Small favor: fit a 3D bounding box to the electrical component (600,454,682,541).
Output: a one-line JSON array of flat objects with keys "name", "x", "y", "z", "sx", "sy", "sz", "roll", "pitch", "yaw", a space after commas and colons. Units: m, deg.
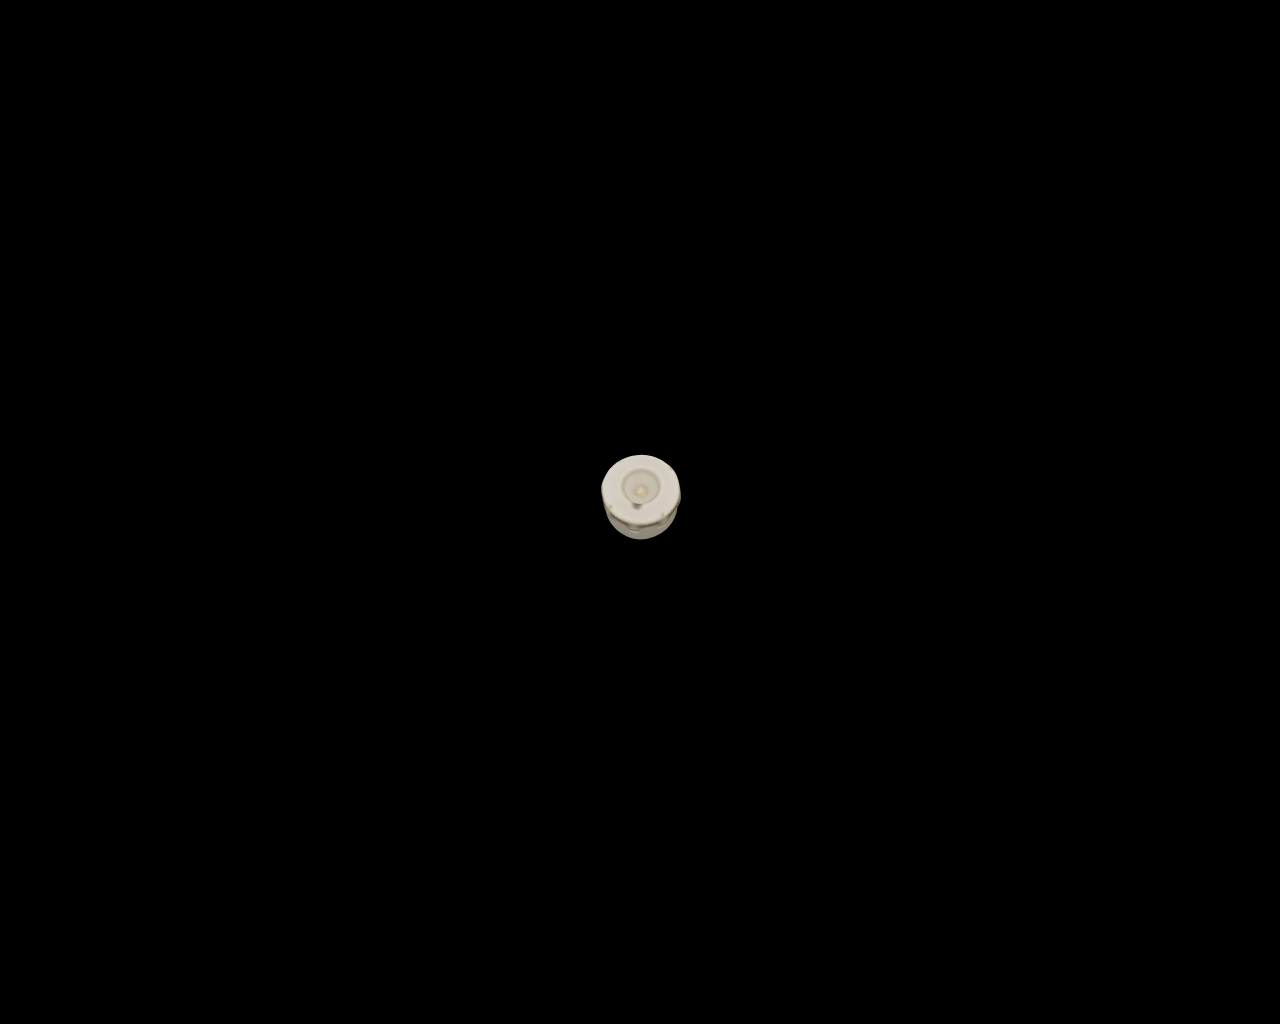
[{"name": "electrical component", "x": 0.001, "y": -0.003, "z": 0.650, "sx": 0.048, "sy": 0.048, "sz": 0.062, "roll": 0, "pitch": -25, "yaw": 0}]
